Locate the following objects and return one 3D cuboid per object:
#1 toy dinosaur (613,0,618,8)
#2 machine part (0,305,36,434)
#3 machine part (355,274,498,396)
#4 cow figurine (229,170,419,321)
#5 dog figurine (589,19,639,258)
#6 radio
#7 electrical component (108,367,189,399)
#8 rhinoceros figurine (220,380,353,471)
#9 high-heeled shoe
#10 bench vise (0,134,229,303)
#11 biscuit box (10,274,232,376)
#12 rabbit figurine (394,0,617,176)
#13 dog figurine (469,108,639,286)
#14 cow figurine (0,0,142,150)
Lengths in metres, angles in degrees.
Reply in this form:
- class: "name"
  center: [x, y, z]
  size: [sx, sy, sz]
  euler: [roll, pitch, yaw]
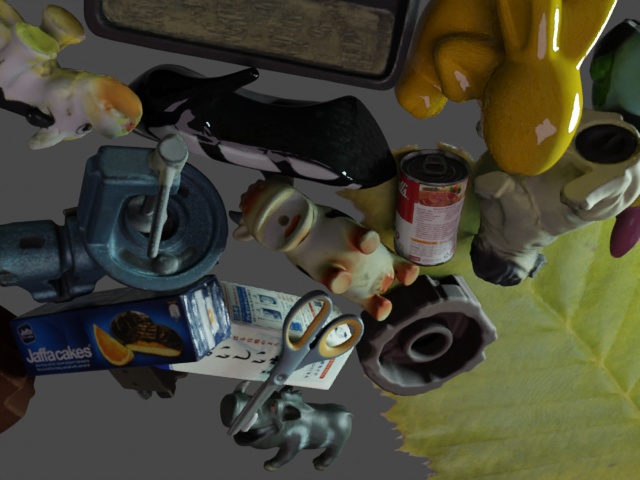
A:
- class: "toy dinosaur"
  center: [0.260, -0.270, 0.380]
  size: [0.471, 0.105, 0.198]
  euler: [13, 111, -38]
- class: "machine part"
  center: [-0.398, 0.123, 0.509]
  size: [0.201, 0.087, 0.200]
  euler: [-31, 127, 10]
- class: "machine part"
  center: [0.130, 0.121, 0.675]
  size: [0.179, 0.056, 0.179]
  euler: [-8, 128, -10]
- class: "cow figurine"
  center: [-0.001, -0.002, 0.515]
  size: [0.194, 0.127, 0.085]
  euler: [33, 90, -50]
- class: "dog figurine"
  center: [0.319, -0.090, 0.542]
  size: [0.191, 0.109, 0.219]
  euler: [3, 127, -19]
- class: "radio"
  center: [-0.039, -0.196, 0.380]
  size: [0.229, 0.073, 0.131]
  euler: [4, 125, -19]
- class: "electrical component"
  center: [-0.193, 0.140, 0.609]
  size: [0.078, 0.045, 0.102]
  euler: [-6, 130, 25]
- class: "rhinoceros figurine"
  center: [-0.043, 0.241, 0.705]
  size: [0.190, 0.073, 0.112]
  euler: [19, 120, -27]
- class: "high-heeled shoe"
  center: [-0.045, -0.084, 0.477]
  size: [0.145, 0.086, 0.248]
  euler: [-10, 159, 36]
- class: "bench vise"
  center: [-0.164, -0.018, 0.419]
  size: [0.223, 0.129, 0.240]
  euler: [4, 161, -27]
- class: "biscuit box"
  center: [-0.186, 0.080, 0.495]
  size: [0.203, 0.059, 0.062]
  euler: [-10, 100, 22]
- class: "rabbit figurine"
  center: [0.149, -0.130, 0.407]
  size: [0.122, 0.173, 0.162]
  euler: [7, 140, -18]
- class: "dog figurine"
  center: [0.233, -0.025, 0.535]
  size: [0.173, 0.121, 0.190]
  euler: [8, 147, 28]
- class: "cow figurine"
  center: [-0.209, -0.117, 0.370]
  size: [0.167, 0.068, 0.098]
  euler: [44, 118, -13]
